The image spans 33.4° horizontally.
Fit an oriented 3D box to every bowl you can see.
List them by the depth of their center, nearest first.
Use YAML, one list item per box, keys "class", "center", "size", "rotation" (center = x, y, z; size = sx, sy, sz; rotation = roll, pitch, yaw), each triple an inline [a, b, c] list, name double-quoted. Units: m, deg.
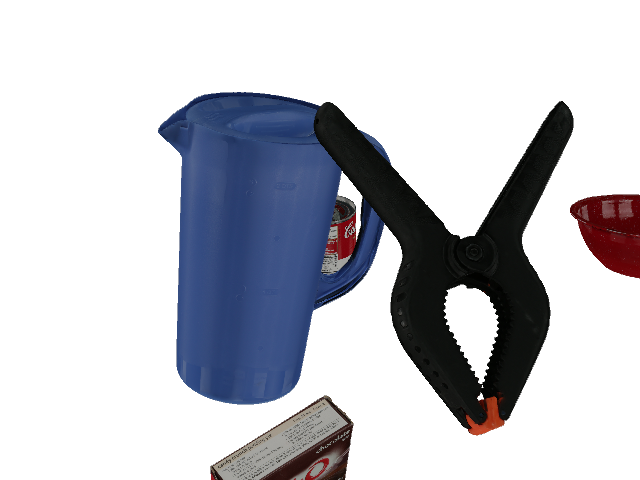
- class: "bowl"
  center: [0.328, -0.001, 1.058]
  size: [0.162, 0.055, 0.162]
  rotation: [1, 17, 0]

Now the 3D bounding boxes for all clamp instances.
- class: "clamp"
  center: [0.075, 0.007, 0.631]
  size: [0.164, 0.210, 0.036]
  rotation: [4, -18, -8]

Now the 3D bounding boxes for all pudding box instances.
- class: "pudding box"
  center: [-0.030, 0.181, 0.822]
  size: [0.113, 0.090, 0.039]
  rotation: [-30, 57, -28]

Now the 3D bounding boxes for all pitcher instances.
- class: "pitcher"
  center: [-0.045, 0.008, 0.877]
  size: [0.149, 0.243, 0.144]
  rotation: [23, 27, 32]

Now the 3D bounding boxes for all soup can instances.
- class: "soup can"
  center: [0.008, 0.007, 1.249]
  size: [0.068, 0.102, 0.068]
  rotation: [-1, 30, 0]
